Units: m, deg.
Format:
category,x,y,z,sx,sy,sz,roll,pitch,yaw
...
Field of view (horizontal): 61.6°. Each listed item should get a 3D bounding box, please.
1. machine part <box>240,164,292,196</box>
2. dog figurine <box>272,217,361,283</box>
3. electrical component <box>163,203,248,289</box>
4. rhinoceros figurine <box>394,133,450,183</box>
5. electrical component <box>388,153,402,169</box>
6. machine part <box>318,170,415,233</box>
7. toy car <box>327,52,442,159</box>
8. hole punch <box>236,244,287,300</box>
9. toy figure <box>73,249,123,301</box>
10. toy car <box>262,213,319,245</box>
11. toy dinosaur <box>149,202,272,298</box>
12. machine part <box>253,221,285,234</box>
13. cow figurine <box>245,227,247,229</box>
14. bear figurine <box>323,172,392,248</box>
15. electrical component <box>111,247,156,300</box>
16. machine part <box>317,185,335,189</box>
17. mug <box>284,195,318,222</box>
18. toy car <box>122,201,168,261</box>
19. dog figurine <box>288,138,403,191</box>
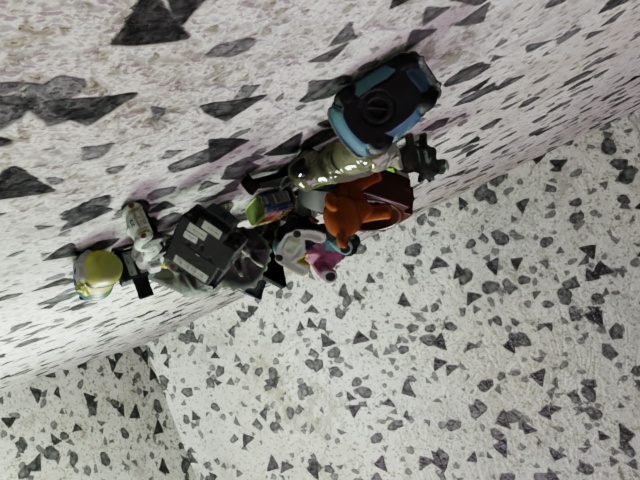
category,x,y,z,sx,sy,sz,roll,pitch,yaw
machine part,-0.089,-0.117,1.035,0.139,0.039,0.084,-19,177,-46
dog figurine,-0.002,-0.004,1.160,0.219,0.191,0.108,-85,-165,-70
electrical component,-0.196,0.004,0.942,0.134,0.115,0.058,-54,-177,29
rhinoceros figurine,0.242,-0.190,1.277,0.073,0.112,0.190,-32,162,36
electrical component,0.145,-0.185,1.174,0.021,0.063,0.094,-21,173,-24
machine part,0.110,-0.093,1.303,0.201,0.087,0.201,17,156,-23
toy car,0.093,-0.203,0.794,0.161,0.109,0.103,-37,-168,14
hole punch,-0.144,0.062,1.196,0.092,0.116,0.142,-32,137,27
toy figure,-0.440,0.071,1.062,0.089,0.082,0.180,-13,163,-26
toy car,-0.092,-0.004,1.254,0.202,0.053,0.089,-22,152,25
toy dinosaur,-0.249,0.053,1.128,0.405,0.192,0.131,-33,166,38
machine part,-0.104,-0.041,1.385,0.079,0.079,0.243,-26,172,19
cow figurine,-0.214,-0.002,1.307,0.068,0.098,0.167,2,-166,27
bear figurine,0.071,-0.066,1.039,0.132,0.120,0.196,-17,-170,6
electrical component,-0.379,0.067,1.112,0.075,0.119,0.048,-22,173,-31
machine part,0.059,-0.163,1.100,0.179,0.056,0.179,-22,173,-3
mug,-0.036,-0.067,1.332,0.081,0.109,0.107,-29,-175,19
toy car,-0.306,-0.011,0.943,0.056,0.073,0.201,-23,173,-13
dog figurine,0.033,-0.139,0.926,0.191,0.121,0.172,-23,173,2
